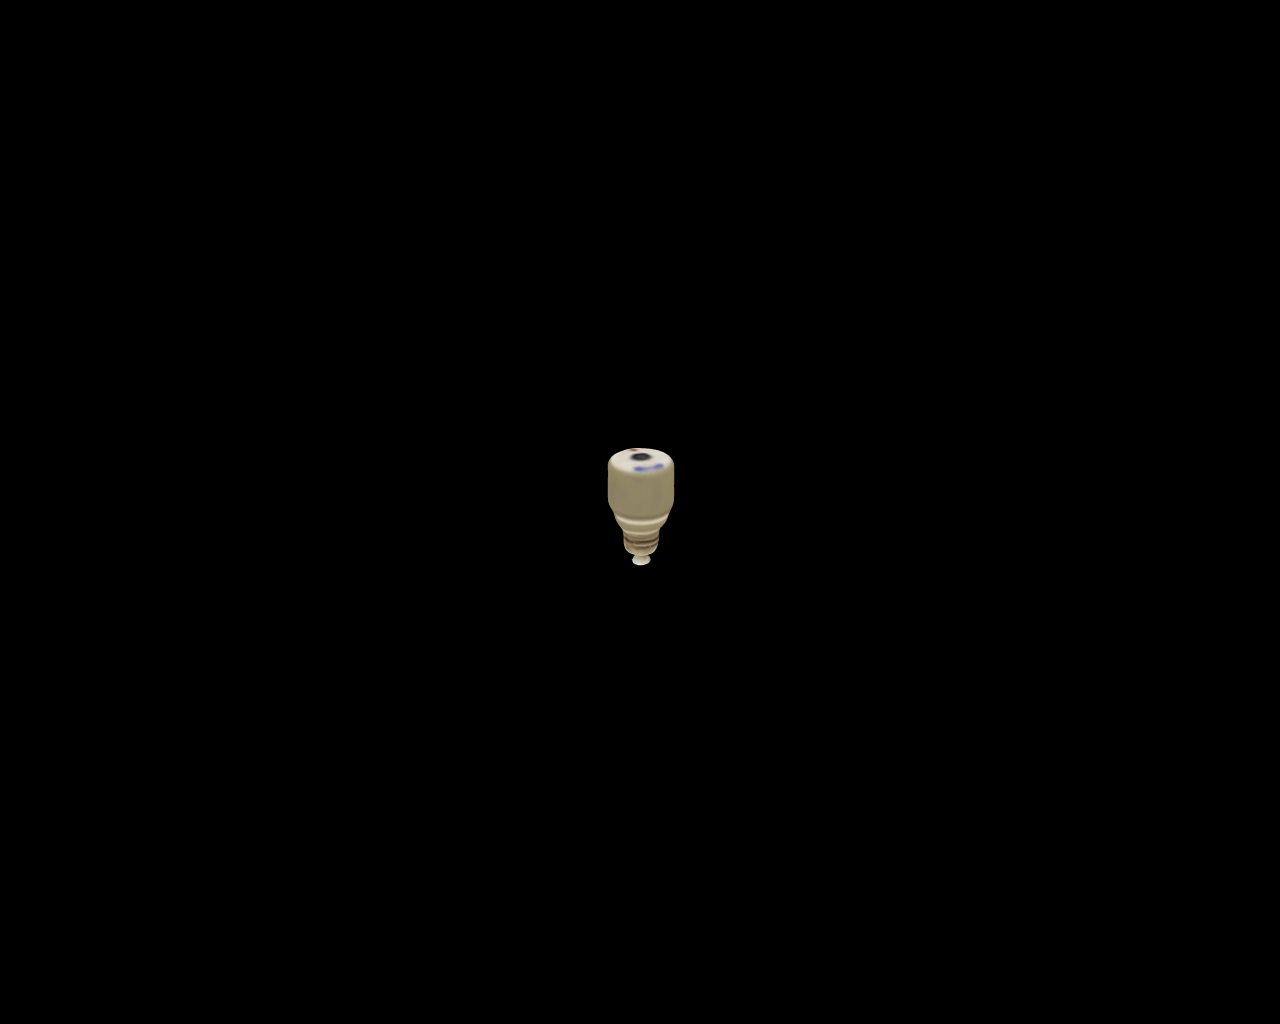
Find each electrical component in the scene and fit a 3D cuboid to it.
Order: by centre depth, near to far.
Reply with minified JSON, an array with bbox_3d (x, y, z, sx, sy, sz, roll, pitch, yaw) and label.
[{"bbox_3d":[0.001,-0.003,0.650,0.040,0.078,0.040,0,26,0],"label":"electrical component"}]
